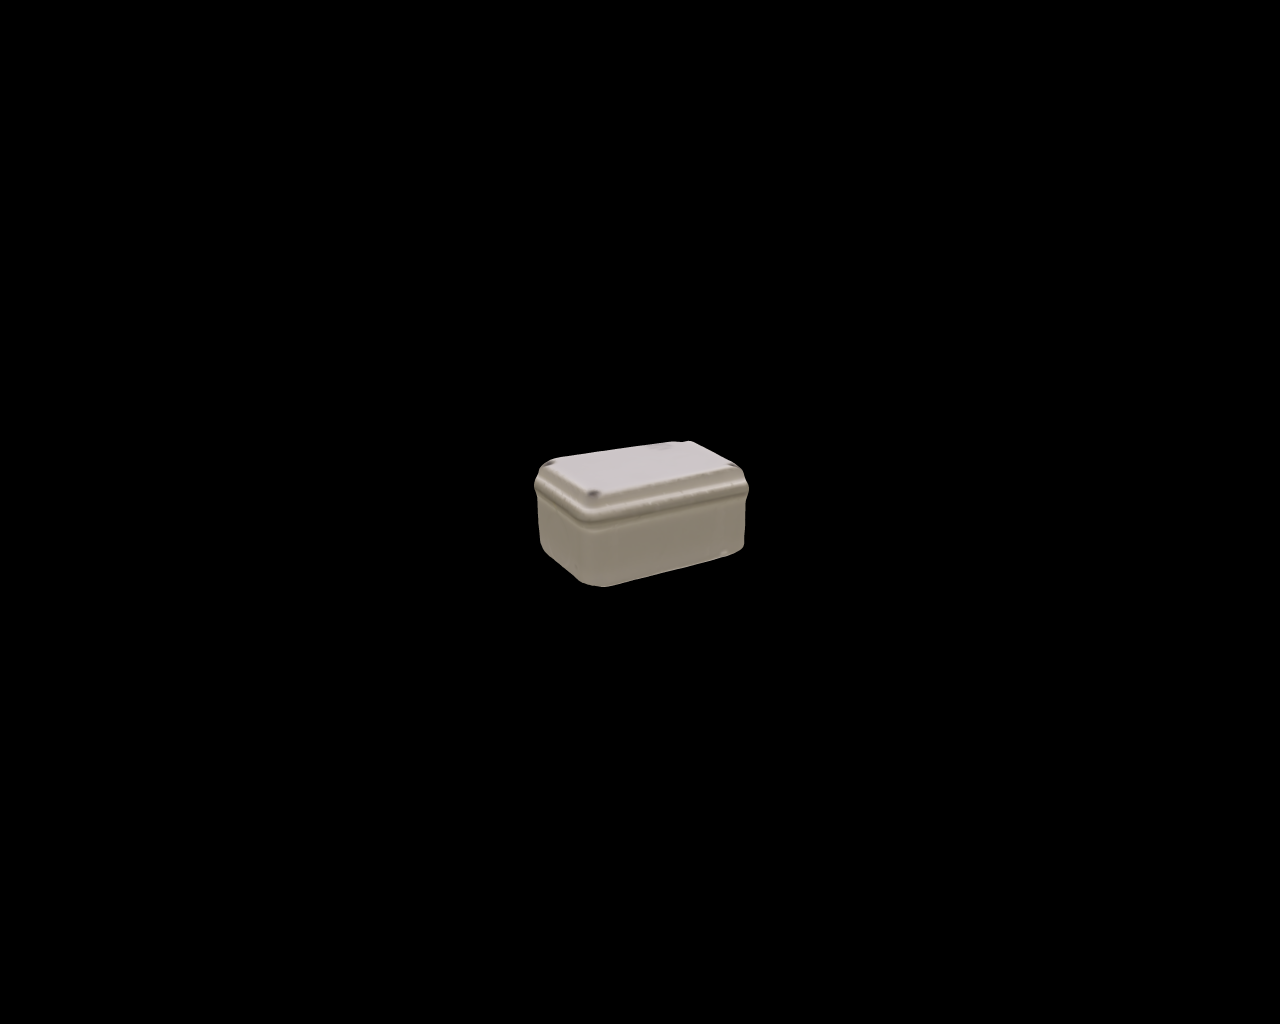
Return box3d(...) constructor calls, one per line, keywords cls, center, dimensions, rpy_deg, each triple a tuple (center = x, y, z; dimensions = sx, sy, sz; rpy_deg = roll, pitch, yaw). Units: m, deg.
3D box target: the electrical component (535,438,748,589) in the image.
box3d(cls="electrical component", center=(0.001, -0.003, 0.650), dimensions=(0.113, 0.057, 0.078), rpy_deg=(-11, 23, -27))
